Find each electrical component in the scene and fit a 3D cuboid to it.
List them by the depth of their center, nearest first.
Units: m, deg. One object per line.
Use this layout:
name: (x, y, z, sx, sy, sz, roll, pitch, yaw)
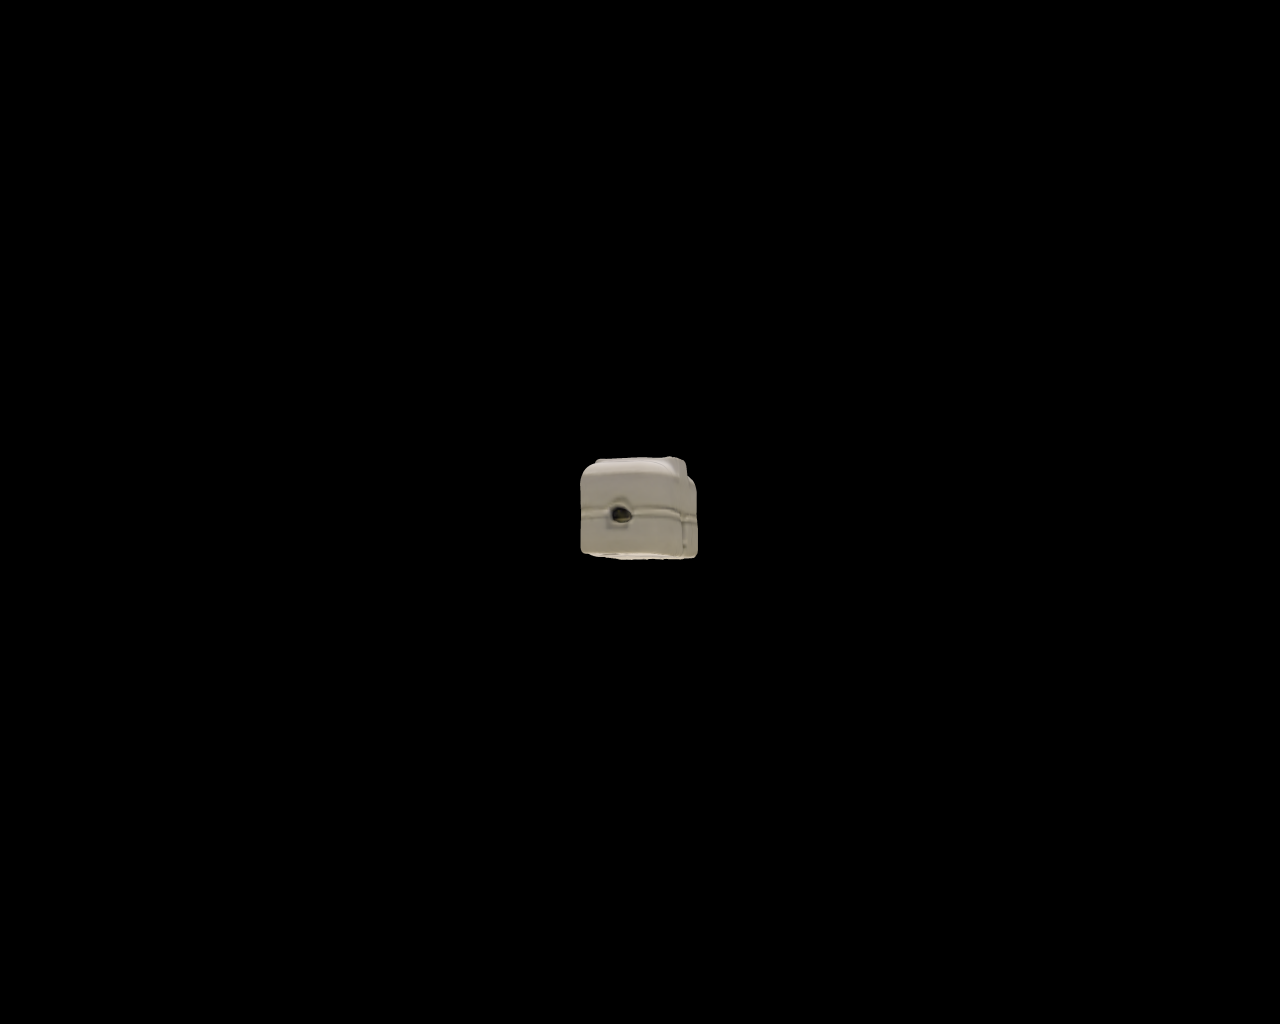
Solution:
electrical component: (0.001, -0.003, 0.650, 0.054, 0.059, 0.095, -1, -5, 15)
